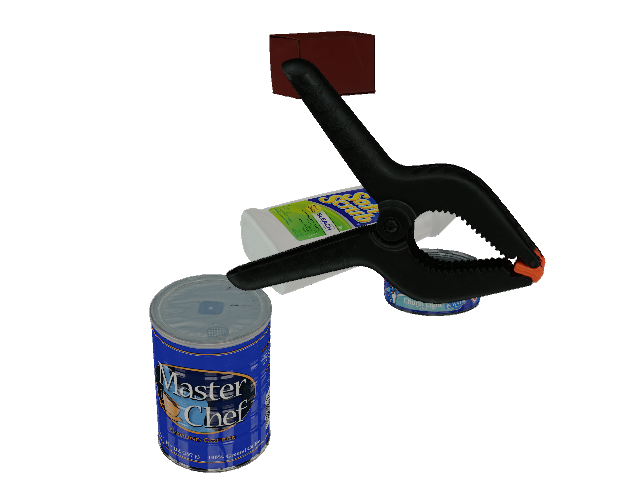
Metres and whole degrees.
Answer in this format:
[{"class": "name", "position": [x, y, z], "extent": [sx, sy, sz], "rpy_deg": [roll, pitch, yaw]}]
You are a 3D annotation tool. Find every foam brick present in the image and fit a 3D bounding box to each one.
[{"class": "foam brick", "position": [0.002, -0.151, 0.917], "extent": [0.078, 0.051, 0.053], "rpy_deg": [-9, 18, -28]}]

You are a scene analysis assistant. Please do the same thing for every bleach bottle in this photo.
[{"class": "bleach bottle", "position": [0.047, -0.023, 1.156], "extent": [0.250, 0.068, 0.103], "rpy_deg": [-19, 43, -23]}]

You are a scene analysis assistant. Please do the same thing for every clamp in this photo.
[{"class": "clamp", "position": [0.047, -0.024, 0.700], "extent": [0.210, 0.165, 0.036], "rpy_deg": [13, 19, 11]}]

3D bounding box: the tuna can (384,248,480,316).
[{"class": "tuna can", "position": [0.098, 0.036, 0.934], "extent": [0.086, 0.034, 0.086], "rpy_deg": [0, 18, 0]}]

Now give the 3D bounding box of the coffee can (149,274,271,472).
[{"class": "coffee can", "position": [-0.094, 0.115, 0.930], "extent": [0.103, 0.140, 0.103], "rpy_deg": [1, 31, -1]}]
